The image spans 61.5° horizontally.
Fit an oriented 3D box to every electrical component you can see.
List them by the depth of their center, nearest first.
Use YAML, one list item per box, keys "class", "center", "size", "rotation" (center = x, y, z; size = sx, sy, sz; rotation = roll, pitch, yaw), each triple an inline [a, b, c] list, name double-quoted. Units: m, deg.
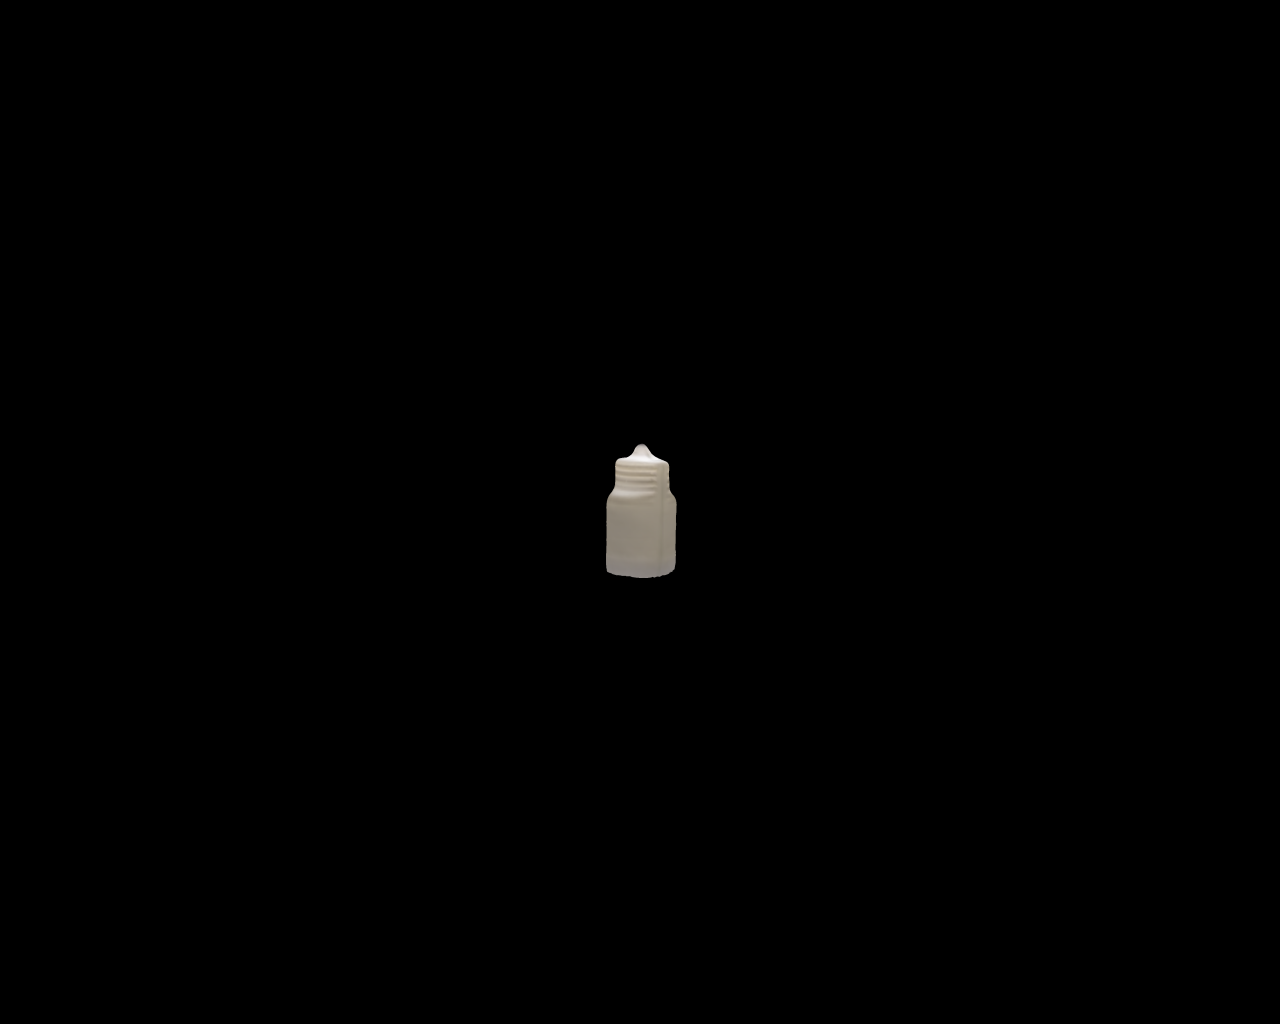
- class: "electrical component"
  center: [0.001, -0.003, 0.650]
  size: [0.043, 0.080, 0.043]
  rotation: [0, 8, 0]
